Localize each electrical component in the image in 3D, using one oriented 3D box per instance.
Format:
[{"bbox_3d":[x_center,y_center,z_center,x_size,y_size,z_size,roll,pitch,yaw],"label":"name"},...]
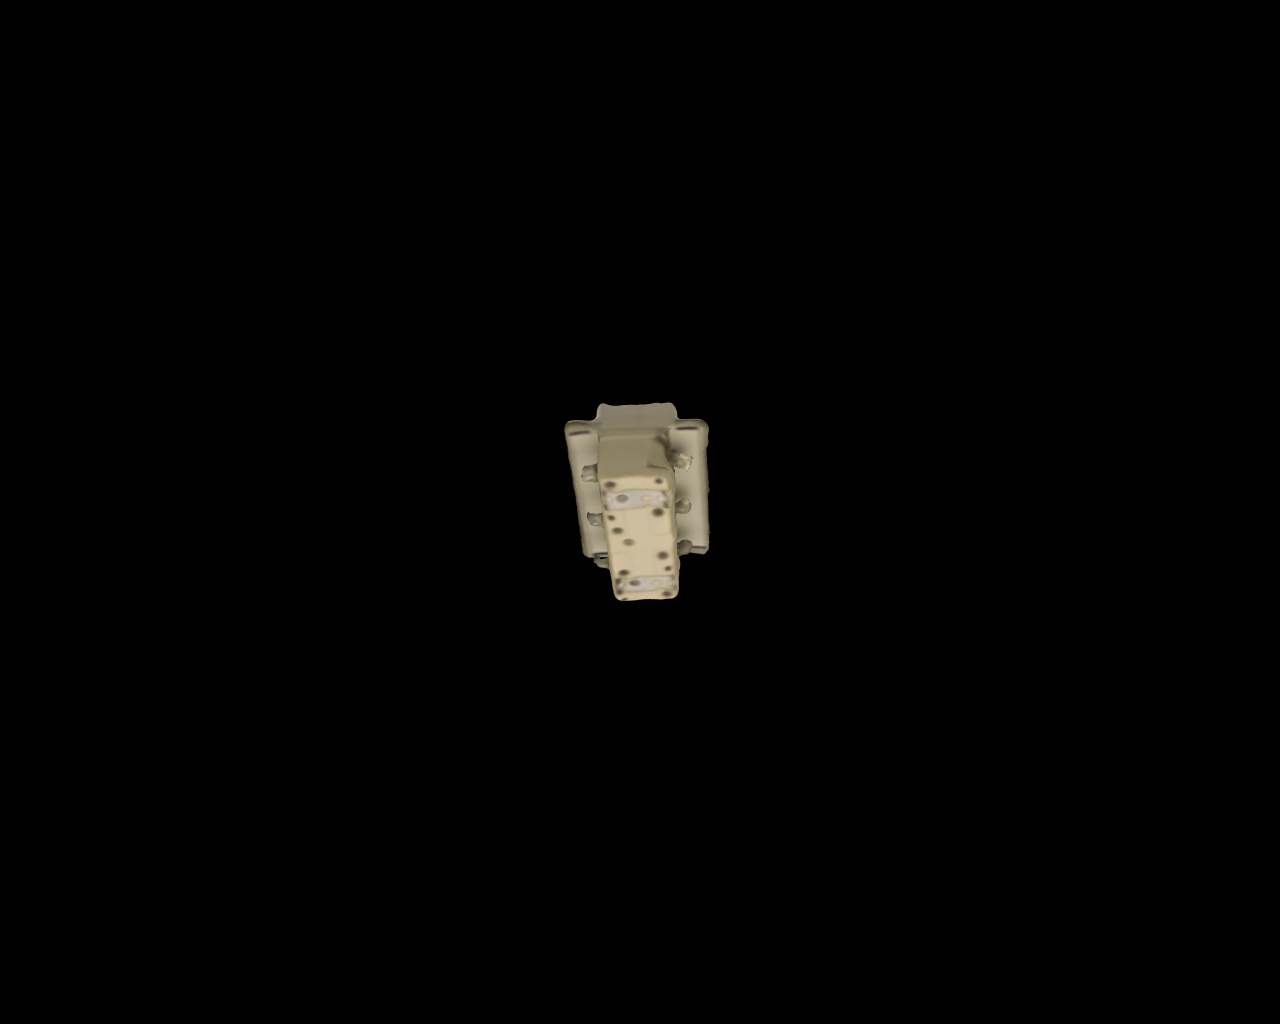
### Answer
[{"bbox_3d":[0.001,-0.003,0.650,0.079,0.063,0.121,-2,-40,2],"label":"electrical component"}]
